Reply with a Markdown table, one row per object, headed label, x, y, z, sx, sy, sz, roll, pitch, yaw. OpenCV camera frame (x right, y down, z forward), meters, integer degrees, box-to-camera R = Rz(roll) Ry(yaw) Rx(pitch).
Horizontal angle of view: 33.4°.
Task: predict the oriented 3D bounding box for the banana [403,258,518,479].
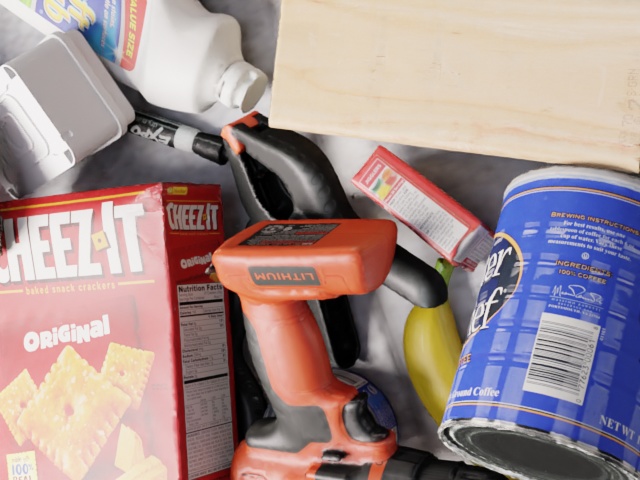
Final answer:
| label | x | y | z | sx | sy | sz | roll | pitch | yaw |
| --- | --- | --- | --- | --- | --- | --- | --- | --- | --- |
| banana | 0.108 | 0.107 | 0.638 | 0.198 | 0.037 | 0.070 | 52 | 124 | 10 |

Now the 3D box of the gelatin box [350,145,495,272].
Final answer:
| label | x | y | z | sx | sy | sz | roll | pitch | yaw |
| --- | --- | --- | --- | --- | --- | --- | --- | --- | --- |
| gelatin box | 0.063 | -0.016 | 0.618 | 0.073 | 0.089 | 0.030 | 40 | 96 | 16 |

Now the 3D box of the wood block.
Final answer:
| label | x | y | z | sx | sy | sz | roll | pitch | yaw |
| --- | --- | --- | --- | --- | --- | --- | --- | --- | --- |
| wood block | 0.087 | -0.094 | 0.597 | 0.206 | 0.090 | 0.090 | 10 | 99 | 24 |

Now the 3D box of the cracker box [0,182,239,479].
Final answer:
| label | x | y | z | sx | sy | sz | roll | pitch | yaw |
| --- | --- | --- | --- | --- | --- | --- | --- | --- | --- |
| cracker box | -0.142 | 0.075 | 0.696 | 0.164 | 0.072 | 0.214 | -5 | 88 | 29 |

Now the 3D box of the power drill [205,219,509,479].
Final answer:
| label | x | y | z | sx | sy | sz | roll | pitch | yaw |
| --- | --- | --- | --- | --- | --- | --- | --- | --- | --- |
| power drill | 0.018 | 0.083 | 0.608 | 0.185 | 0.057 | 0.187 | 0 | 110 | 29 |

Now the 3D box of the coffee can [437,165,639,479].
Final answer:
| label | x | y | z | sx | sy | sz | roll | pitch | yaw |
| --- | --- | --- | --- | --- | --- | --- | --- | --- | --- |
| coffee can | 0.128 | 0.048 | 0.545 | 0.103 | 0.102 | 0.140 | 10 | 67 | 24 |

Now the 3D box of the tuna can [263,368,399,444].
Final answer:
| label | x | y | z | sx | sy | sz | roll | pitch | yaw |
| --- | --- | --- | --- | --- | --- | --- | --- | --- | --- |
| tuna can | 0.007 | 0.127 | 0.692 | 0.086 | 0.033 | 0.086 | 3 | 98 | 25 |

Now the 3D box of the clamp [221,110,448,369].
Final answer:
| label | x | y | z | sx | sy | sz | roll | pitch | yaw |
| --- | --- | --- | --- | --- | --- | --- | --- | --- | --- |
| clamp | -0.004 | 0.001 | 0.660 | 0.171 | 0.039 | 0.120 | 51 | 135 | 14 |

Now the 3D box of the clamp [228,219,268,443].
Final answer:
| label | x | y | z | sx | sy | sz | roll | pitch | yaw |
| --- | --- | --- | --- | --- | --- | --- | --- | --- | --- |
| clamp | -0.093 | 0.087 | 0.733 | 0.165 | 0.036 | 0.210 | -5 | 90 | 27 |

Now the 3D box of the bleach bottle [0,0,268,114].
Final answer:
| label | x | y | z | sx | sy | sz | roll | pitch | yaw |
| --- | --- | --- | --- | --- | --- | --- | --- | --- | --- |
| bleach bottle | -0.138 | -0.167 | 0.711 | 0.251 | 0.068 | 0.103 | 34 | 110 | 16 |

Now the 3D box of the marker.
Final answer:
| label | x | y | z | sx | sy | sz | roll | pitch | yaw |
| --- | --- | --- | --- | --- | --- | --- | --- | --- | --- |
| marker | -0.110 | -0.076 | 0.731 | 0.121 | 0.020 | 0.020 | 20 | 104 | 21 |

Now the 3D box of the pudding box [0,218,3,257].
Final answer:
| label | x | y | z | sx | sy | sz | roll | pitch | yaw |
| --- | --- | --- | --- | --- | --- | --- | --- | --- | --- |
| pudding box | -0.264 | -0.029 | 0.686 | 0.113 | 0.039 | 0.090 | -5 | 86 | 5 |
